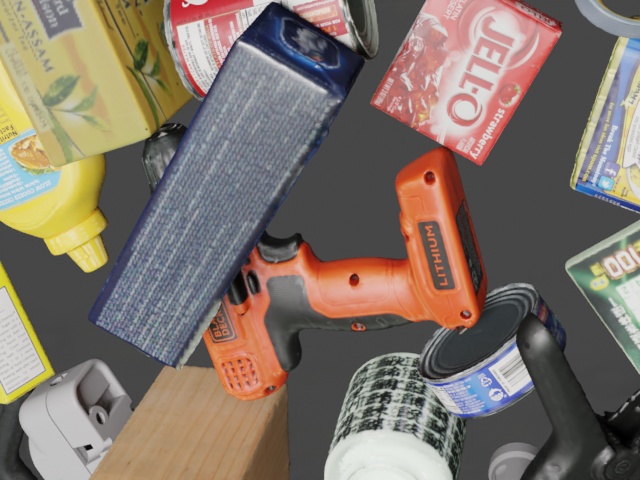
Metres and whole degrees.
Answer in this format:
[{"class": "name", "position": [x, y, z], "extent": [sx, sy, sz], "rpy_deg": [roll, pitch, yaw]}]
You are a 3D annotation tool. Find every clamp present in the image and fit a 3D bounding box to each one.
[{"class": "clamp", "position": [-0.261, 0.168, 0.792], "extent": [0.120, 0.039, 0.171], "rpy_deg": [6, 115, 13]}, {"class": "clamp", "position": [0.157, 0.115, 0.613], "extent": [0.164, 0.036, 0.210], "rpy_deg": [3, 121, -24]}]

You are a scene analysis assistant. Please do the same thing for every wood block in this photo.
[{"class": "wood block", "position": [-0.085, 0.170, 0.656], "extent": [0.090, 0.206, 0.091], "rpy_deg": [5, 114, 11]}]

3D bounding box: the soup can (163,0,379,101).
[{"class": "soup can", "position": [-0.025, -0.120, 0.587], "extent": [0.102, 0.068, 0.068], "rpy_deg": [-11, 111, 17]}]

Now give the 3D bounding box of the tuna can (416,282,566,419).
[{"class": "tuna can", "position": [0.101, 0.065, 0.630], "extent": [0.086, 0.086, 0.033], "rpy_deg": [-32, 105, 24]}]

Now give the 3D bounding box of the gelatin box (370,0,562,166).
[{"class": "gelatin box", "position": [0.081, -0.098, 0.592], "extent": [0.073, 0.030, 0.089], "rpy_deg": [29, 118, -1]}]

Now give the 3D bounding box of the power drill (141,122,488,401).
[{"class": "power drill", "position": [-0.004, 0.001, 0.643], "extent": [0.188, 0.057, 0.184], "rpy_deg": [-12, 109, 21]}]

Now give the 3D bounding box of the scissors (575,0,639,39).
[{"class": "scissors", "position": [0.211, -0.115, 0.531], "extent": [0.202, 0.096, 0.016], "rpy_deg": [29, 160, 1]}]

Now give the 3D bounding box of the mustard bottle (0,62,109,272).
[{"class": "mustard bottle", "position": [-0.185, -0.064, 0.655], "extent": [0.096, 0.058, 0.191], "rpy_deg": [-18, 109, 31]}]

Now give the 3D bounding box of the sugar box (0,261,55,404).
[{"class": "sugar box", "position": [-0.243, 0.017, 0.696], "extent": [0.094, 0.048, 0.176], "rpy_deg": [4, 118, 49]}]

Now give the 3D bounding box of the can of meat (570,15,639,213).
[{"class": "can of meat", "position": [0.187, -0.059, 0.562], "extent": [0.084, 0.057, 0.102], "rpy_deg": [22, 116, 16]}]
